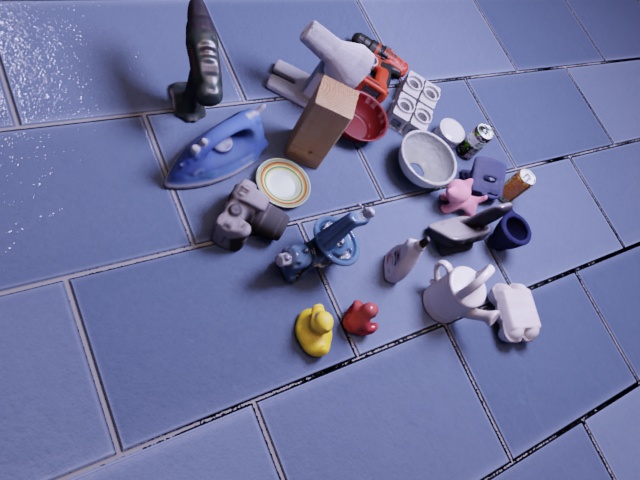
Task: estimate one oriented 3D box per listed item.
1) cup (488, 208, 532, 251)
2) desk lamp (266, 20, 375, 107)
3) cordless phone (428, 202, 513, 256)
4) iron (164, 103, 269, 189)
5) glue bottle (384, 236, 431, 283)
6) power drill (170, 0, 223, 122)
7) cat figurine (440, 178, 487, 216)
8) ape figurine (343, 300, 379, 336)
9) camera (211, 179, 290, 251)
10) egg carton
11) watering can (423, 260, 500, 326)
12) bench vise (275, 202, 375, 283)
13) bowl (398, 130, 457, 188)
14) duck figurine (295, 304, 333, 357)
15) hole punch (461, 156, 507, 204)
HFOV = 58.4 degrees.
[{"bbox_3d":[0.478,-0.023,1.485,0.092,0.094,0.117,1,65,-25],"label":"cup"},{"bbox_3d":[0.002,-0.419,1.391,0.203,0.213,0.118,24,57,-12],"label":"desk lamp"},{"bbox_3d":[0.364,-0.043,1.387,0.148,0.184,0.094,-16,73,-31],"label":"cordless phone"},{"bbox_3d":[-0.217,-0.205,1.223,0.118,0.141,0.259,48,55,4],"label":"iron"},{"bbox_3d":[0.197,0.032,1.277,0.037,0.173,0.078,11,61,-19],"label":"glue bottle"},{"bbox_3d":[-0.268,-0.368,1.241,0.076,0.208,0.229,-6,68,-27],"label":"power drill"},{"bbox_3d":[0.365,-0.113,1.463,0.128,0.117,0.067,15,60,-18],"label":"cat figurine"},{"bbox_3d":[0.093,0.160,1.212,0.076,0.092,0.078,-9,69,-28],"label":"ape figurine"},{"bbox_3d":[-0.138,-0.045,1.203,0.137,0.100,0.143,28,57,-10],"label":"camera"},{"bbox_3d":[0.472,0.177,1.395,0.107,0.069,0.150,1,65,-25],"label":"egg carton"},{"bbox_3d":[0.329,0.115,1.284,0.173,0.193,0.101,34,56,-6],"label":"watering can"},{"bbox_3d":[0.019,0.013,1.175,0.121,0.219,0.208,48,56,4],"label":"bench vise"},{"bbox_3d":[0.267,-0.197,1.487,0.168,0.074,0.167,11,61,-20],"label":"bowl"},{"bbox_3d":[-0.001,0.180,1.162,0.078,0.086,0.104,-2,66,-26],"label":"duck figurine"},{"bbox_3d":[0.446,-0.160,1.542,0.109,0.091,0.101,11,61,-20],"label":"hole punch"}]
